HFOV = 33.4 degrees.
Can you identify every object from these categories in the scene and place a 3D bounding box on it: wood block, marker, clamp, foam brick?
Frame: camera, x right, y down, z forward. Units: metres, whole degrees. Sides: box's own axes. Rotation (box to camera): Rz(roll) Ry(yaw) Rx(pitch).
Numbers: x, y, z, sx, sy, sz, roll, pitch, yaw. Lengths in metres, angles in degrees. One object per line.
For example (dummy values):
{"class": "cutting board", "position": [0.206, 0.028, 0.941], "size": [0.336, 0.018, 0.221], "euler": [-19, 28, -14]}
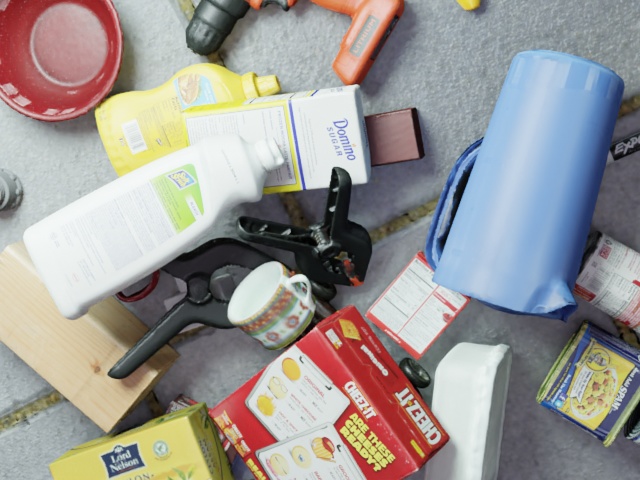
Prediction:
{"class": "wood block", "position": [-0.267, 0.099, 1.152], "size": [0.206, 0.090, 0.091], "euler": [41, 103, 2]}
{"class": "marker", "position": [0.304, -0.093, 1.049], "size": [0.121, 0.020, 0.020], "euler": [-24, 94, 13]}
{"class": "clamp", "position": [-0.007, 0.001, 1.055], "size": [0.120, 0.171, 0.039], "euler": [-17, 51, 8]}
{"class": "foam brick", "position": [0.062, -0.102, 1.076], "size": [0.078, 0.053, 0.051], "euler": [-9, 98, 12]}
{"class": "clamp", "position": [-0.129, 0.058, 1.087], "size": [0.209, 0.036, 0.164], "euler": [-1, 98, -11]}

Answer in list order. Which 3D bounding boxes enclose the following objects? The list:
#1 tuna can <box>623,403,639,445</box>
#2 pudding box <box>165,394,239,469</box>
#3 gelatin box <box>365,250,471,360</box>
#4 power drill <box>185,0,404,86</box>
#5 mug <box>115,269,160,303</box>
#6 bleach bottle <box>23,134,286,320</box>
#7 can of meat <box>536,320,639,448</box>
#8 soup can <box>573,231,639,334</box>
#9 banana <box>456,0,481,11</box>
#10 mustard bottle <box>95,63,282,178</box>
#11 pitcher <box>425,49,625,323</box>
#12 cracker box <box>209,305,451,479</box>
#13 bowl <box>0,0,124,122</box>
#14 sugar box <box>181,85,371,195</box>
{"class": "tuna can", "position": [0.336, 0.166, 1.051], "size": [0.034, 0.086, 0.086], "euler": [29, 103, 3]}
{"class": "pudding box", "position": [-0.140, 0.240, 1.176], "size": [0.090, 0.039, 0.113], "euler": [25, 102, 7]}
{"class": "gelatin box", "position": [0.103, 0.067, 1.107], "size": [0.073, 0.030, 0.089], "euler": [40, 104, 4]}
{"class": "power drill", "position": [-0.025, -0.231, 1.068], "size": [0.187, 0.057, 0.184], "euler": [33, 104, 4]}
{"class": "mug", "position": [-0.209, 0.009, 1.124], "size": [0.081, 0.093, 0.117], "euler": [-30, 74, 9]}
{"class": "bleach bottle", "position": [-0.147, -0.023, 1.011], "size": [0.251, 0.068, 0.102], "euler": [-26, 98, 3]}
{"class": "can of meat", "position": [0.277, 0.142, 1.071], "size": [0.084, 0.057, 0.102], "euler": [30, 102, 9]}
{"class": "soup can", "position": [0.299, 0.045, 1.047], "size": [0.102, 0.068, 0.068], "euler": [31, 103, 5]}
{"class": "banana", "position": [0.088, -0.305, 1.049], "size": [0.198, 0.037, 0.070], "euler": [34, 122, 5]}
{"class": "mustard bottle", "position": [-0.130, -0.129, 1.104], "size": [0.192, 0.058, 0.096], "euler": [-19, 94, 13]}
{"class": "pitcher", "position": [0.195, -0.052, 1.019], "size": [0.149, 0.145, 0.243], "euler": [17, 92, 5]}
{"class": "cracker box", "position": [0.005, 0.186, 1.073], "size": [0.164, 0.071, 0.214], "euler": [53, 133, 6]}
{"class": "bowl", "position": [-0.274, -0.206, 1.120], "size": [0.162, 0.055, 0.162], "euler": [2, 99, 10]}
{"class": "sugar box", "position": [-0.042, -0.094, 1.044], "size": [0.176, 0.048, 0.093], "euler": [-5, 107, 11]}
